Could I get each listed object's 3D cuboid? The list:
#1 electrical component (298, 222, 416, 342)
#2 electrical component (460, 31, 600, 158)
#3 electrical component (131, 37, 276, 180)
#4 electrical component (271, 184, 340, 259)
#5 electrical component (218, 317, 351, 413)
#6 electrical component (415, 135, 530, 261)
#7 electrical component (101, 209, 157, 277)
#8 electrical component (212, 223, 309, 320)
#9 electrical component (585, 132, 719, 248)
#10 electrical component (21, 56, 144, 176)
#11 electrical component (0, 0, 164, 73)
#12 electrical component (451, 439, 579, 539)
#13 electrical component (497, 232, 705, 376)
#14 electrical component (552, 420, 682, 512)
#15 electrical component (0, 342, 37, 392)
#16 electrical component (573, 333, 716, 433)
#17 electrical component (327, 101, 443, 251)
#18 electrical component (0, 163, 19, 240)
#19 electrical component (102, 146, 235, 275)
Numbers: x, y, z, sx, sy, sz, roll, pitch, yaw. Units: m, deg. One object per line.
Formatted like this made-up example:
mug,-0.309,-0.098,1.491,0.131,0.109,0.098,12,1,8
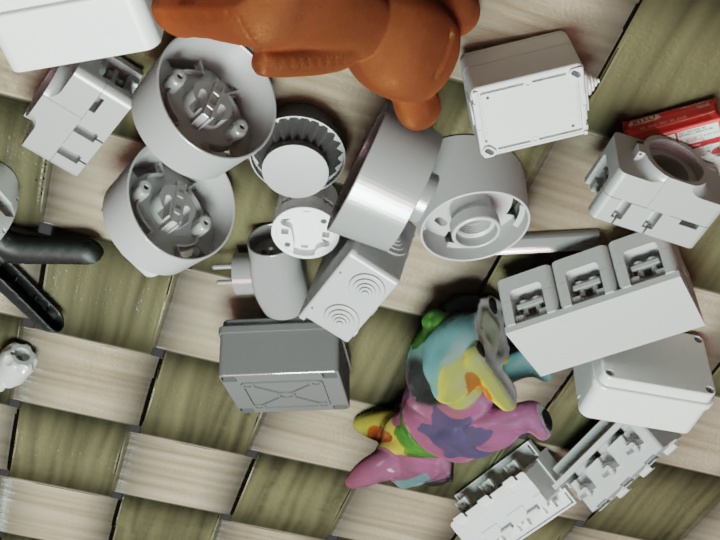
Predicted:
electrical component,0.000,0.000,0.892,0.048,0.099,0.099,32,127,-9
electrical component,0.126,-0.133,0.792,0.096,0.061,0.061,-13,132,3
electrical component,-0.115,-0.118,0.789,0.099,0.099,0.064,35,131,-26
electrical component,-0.043,-0.045,0.885,0.055,0.047,0.055,1,133,1
electrical component,-0.066,0.088,0.981,0.109,0.056,0.108,-3,155,4
electrical component,0.089,-0.055,0.876,0.099,0.064,0.099,-6,144,-4
electrical component,-0.188,-0.028,0.911,0.040,0.040,0.078,-25,127,23
electrical component,-0.088,0.003,0.934,0.079,0.043,0.077,-3,133,6
electrical component,0.225,-0.063,0.814,0.089,0.050,0.055,17,134,-11
electrical component,-0.214,-0.125,0.815,0.056,0.050,0.089,31,127,-24
electrical component,-0.194,-0.188,0.737,0.113,0.078,0.057,-8,135,9
electrical component,0.156,0.245,1.128,0.078,0.063,0.121,52,125,11
electrical component,0.205,0.025,0.923,0.150,0.061,0.089,-20,142,20
electrical component,0.256,0.181,1.065,0.079,0.063,0.121,-15,149,-43
electrical component,-0.338,0.097,1.038,0.035,0.035,0.061,28,130,-22
electrical component,0.259,0.096,0.984,0.113,0.078,0.057,10,135,-7
electrical component,0.025,-0.066,0.815,0.060,0.108,0.108,25,130,-6
electrical component,-0.317,-0.062,0.860,0.043,0.077,0.079,-19,129,19
electrical component,-0.152,-0.048,0.856,0.099,0.099,0.064,36,131,-27
